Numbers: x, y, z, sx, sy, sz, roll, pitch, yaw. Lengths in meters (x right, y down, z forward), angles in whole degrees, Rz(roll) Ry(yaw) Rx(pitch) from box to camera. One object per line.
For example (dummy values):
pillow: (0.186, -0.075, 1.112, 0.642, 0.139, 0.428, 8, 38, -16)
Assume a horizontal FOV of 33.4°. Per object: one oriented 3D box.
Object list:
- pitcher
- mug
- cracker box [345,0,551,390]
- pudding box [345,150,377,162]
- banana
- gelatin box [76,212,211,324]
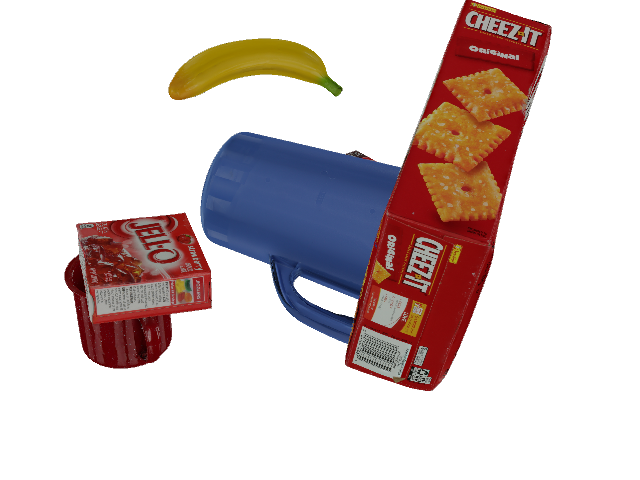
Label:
pitcher: (0.016, -0.007, 0.948, 0.243, 0.145, 0.149, 17, 21, 16)
mug: (-0.168, 0.064, 0.937, 0.093, 0.081, 0.117, -20, 37, -28)
cracker box: (0.089, -0.030, 0.719, 0.072, 0.213, 0.164, 19, -40, 6)
pudding box: (0.039, -0.082, 1.502, 0.113, 0.039, 0.090, -25, 39, -33)
banana: (-0.071, -0.178, 1.099, 0.197, 0.070, 0.037, -7, -40, -29)
gelatin box: (-0.112, 0.015, 0.667, 0.073, 0.030, 0.089, -6, 28, -15)
